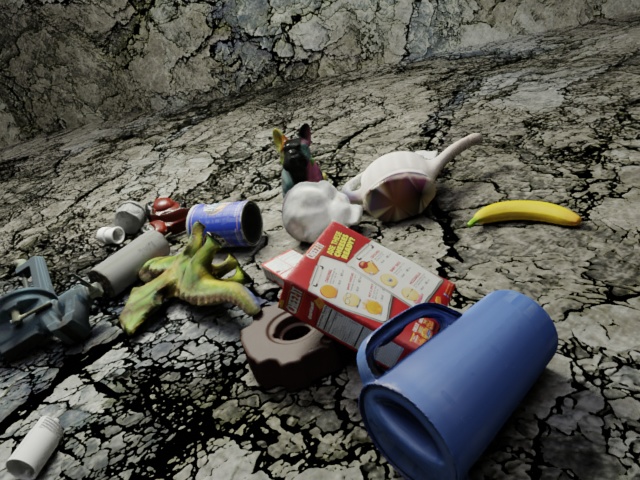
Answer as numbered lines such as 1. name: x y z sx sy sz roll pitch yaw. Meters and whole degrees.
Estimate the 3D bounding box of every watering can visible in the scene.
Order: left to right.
1. watering can: 0.209 -0.147 1.146 0.346 0.102 0.229 -19 27 12

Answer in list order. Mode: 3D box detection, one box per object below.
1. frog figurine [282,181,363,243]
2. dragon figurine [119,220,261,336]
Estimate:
1. frog figurine: 0.003 -0.055 1.089 0.160 0.120 0.139 16 72 32
2. dragon figurine: -0.263 0.100 0.972 0.244 0.120 0.415 -38 29 -6
